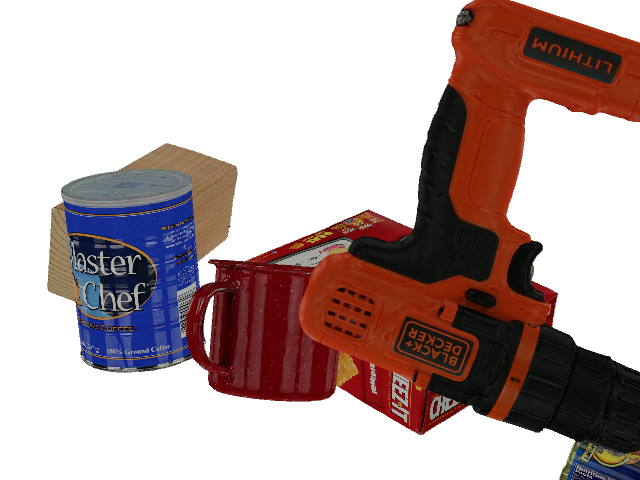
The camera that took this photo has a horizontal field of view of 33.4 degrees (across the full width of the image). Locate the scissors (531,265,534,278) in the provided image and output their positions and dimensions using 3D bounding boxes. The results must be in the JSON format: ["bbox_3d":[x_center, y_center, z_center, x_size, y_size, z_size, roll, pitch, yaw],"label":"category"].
[{"bbox_3d":[0.141,0.036,1.145,0.201,0.016,0.096,-10,41,-30],"label":"scissors"}]

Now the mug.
[{"bbox_3d":[-0.036,0.055,0.666,0.093,0.081,0.117,4,-1,42],"label":"mug"}]

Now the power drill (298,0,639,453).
[{"bbox_3d":[0.101,-0.006,0.503,0.184,0.188,0.057,20,6,3],"label":"power drill"}]

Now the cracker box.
[{"bbox_3d":[0.058,0.059,0.880,0.163,0.072,0.214,-23,35,-38],"label":"cracker box"}]

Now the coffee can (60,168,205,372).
[{"bbox_3d":[-0.149,0.022,0.858,0.103,0.140,0.103,-3,16,1],"label":"coffee can"}]

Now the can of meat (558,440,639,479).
[{"bbox_3d":[0.233,0.157,0.788,0.084,0.057,0.102,21,40,21],"label":"can of meat"}]

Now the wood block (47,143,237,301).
[{"bbox_3d":[-0.171,-0.015,1.056,0.090,0.091,0.205,19,27,15],"label":"wood block"}]
